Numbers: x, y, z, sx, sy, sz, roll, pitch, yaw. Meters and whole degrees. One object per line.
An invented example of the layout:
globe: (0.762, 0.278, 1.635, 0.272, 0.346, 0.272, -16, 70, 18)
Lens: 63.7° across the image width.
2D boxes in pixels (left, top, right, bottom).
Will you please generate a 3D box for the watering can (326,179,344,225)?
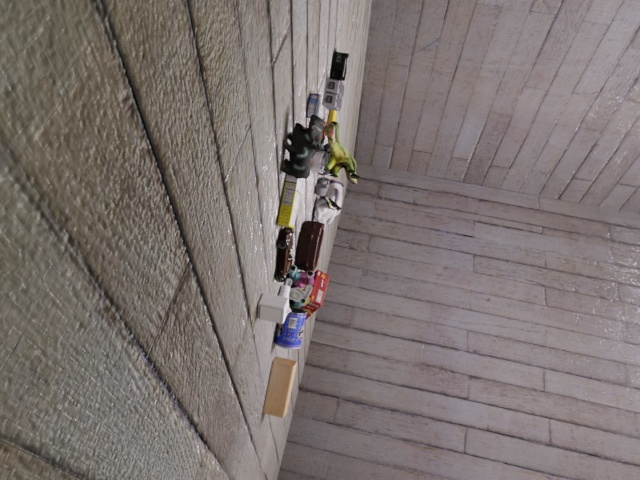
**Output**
watering can: (0.046, -0.177, 2.665, 0.104, 0.228, 0.342, 13, -23, -12)

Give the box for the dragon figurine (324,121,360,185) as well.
dragon figurine: (0.090, -0.377, 2.142, 0.122, 0.244, 0.408, -7, -8, 14)

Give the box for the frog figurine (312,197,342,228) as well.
frog figurine: (0.007, -0.123, 2.453, 0.158, 0.123, 0.138, -44, -5, 18)
